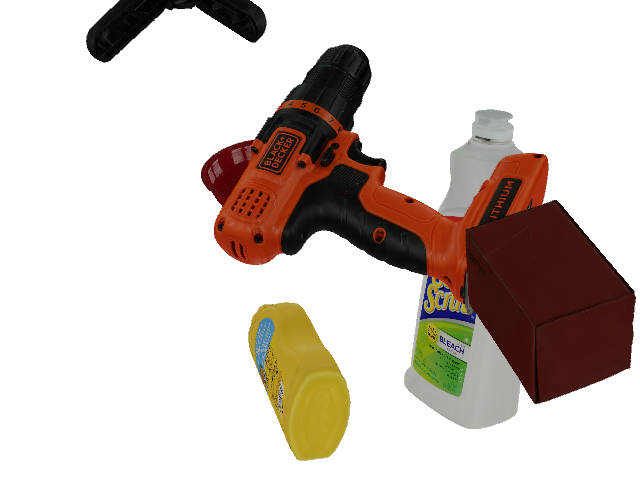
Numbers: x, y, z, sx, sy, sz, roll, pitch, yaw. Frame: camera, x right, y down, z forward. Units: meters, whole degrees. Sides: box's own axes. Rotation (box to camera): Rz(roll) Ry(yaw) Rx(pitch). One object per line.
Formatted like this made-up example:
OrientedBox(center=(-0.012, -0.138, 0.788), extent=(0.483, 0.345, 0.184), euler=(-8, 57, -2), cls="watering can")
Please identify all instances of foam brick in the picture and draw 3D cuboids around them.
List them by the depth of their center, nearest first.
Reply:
OrientedBox(center=(0.108, 0.028, 0.511), extent=(0.051, 0.053, 0.078), euler=(-17, 40, -9), cls="foam brick")

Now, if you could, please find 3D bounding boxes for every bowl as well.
OrientedBox(center=(-0.066, -0.066, 1.322), extent=(0.162, 0.055, 0.162), euler=(-2, 33, 1), cls="bowl")

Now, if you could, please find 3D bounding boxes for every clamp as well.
OrientedBox(center=(-0.093, -0.183, 0.764), extent=(0.120, 0.039, 0.171), euler=(2, 45, 2), cls="clamp")

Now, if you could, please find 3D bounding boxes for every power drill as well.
OrientedBox(center=(0.047, -0.042, 0.693), extent=(0.188, 0.184, 0.057), euler=(18, -30, 20), cls="power drill")

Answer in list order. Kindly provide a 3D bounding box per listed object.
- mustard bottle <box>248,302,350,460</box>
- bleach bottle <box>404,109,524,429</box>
OrientedBox(center=(-0.028, 0.114, 1.004), extent=(0.058, 0.096, 0.192), euler=(-5, 27, -17), cls="mustard bottle")
OrientedBox(center=(0.122, 0.019, 0.852), extent=(0.068, 0.251, 0.103), euler=(-12, 25, -30), cls="bleach bottle")
